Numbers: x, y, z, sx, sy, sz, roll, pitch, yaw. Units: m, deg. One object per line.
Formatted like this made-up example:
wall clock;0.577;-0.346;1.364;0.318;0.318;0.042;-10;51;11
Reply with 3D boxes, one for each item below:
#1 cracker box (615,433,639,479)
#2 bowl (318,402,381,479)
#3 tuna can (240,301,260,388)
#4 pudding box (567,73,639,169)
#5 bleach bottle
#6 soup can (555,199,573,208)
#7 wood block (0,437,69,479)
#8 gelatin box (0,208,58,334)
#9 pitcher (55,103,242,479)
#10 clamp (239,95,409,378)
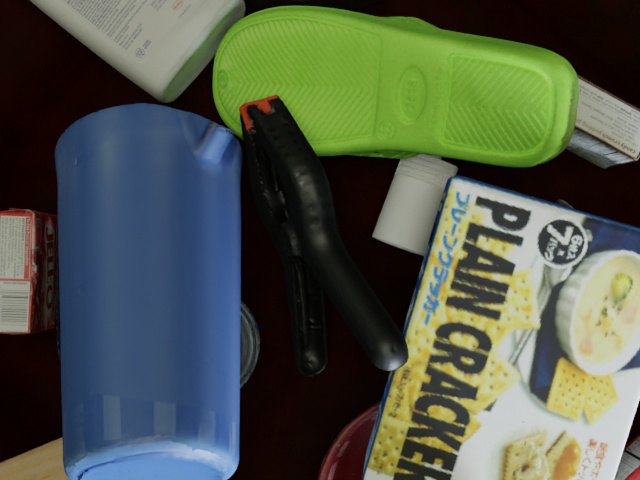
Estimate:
cracker box;0.296;0.205;0.782;0.213;0.072;0.164;-43;90;-2
bowl;0.076;0.190;0.790;0.162;0.055;0.162;0;89;0
tuna can;-0.088;0.078;0.803;0.086;0.034;0.086;0;89;0
pudding box;0.180;-0.095;0.778;0.113;0.090;0.039;27;90;1
bleach bottle;-0.182;-0.217;0.796;0.251;0.068;0.102;40;88;3
soup can;0.155;0.027;0.787;0.102;0.068;0.068;-36;89;0
wood block;-0.174;0.198;0.760;0.206;0.091;0.090;-22;58;0
gelatin box;-0.214;0.023;0.785;0.030;0.073;0.089;2;88;0
pitcher;-0.120;0.045;0.717;0.145;0.149;0.243;-3;62;-3
clamp;-0.005;0.001;0.735;0.036;0.165;0.210;-18;95;-23
